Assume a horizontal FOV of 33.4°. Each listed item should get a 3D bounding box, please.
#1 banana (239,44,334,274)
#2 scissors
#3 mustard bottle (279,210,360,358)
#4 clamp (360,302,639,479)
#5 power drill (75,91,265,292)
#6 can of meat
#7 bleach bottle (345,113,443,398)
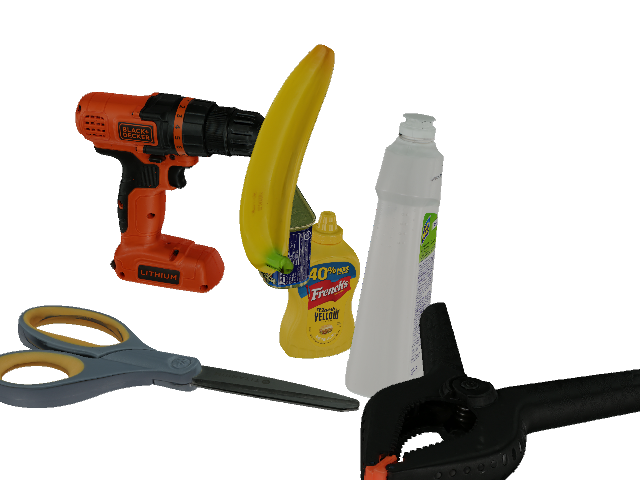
[{"bbox_3d":[-0.025,-0.051,0.773,0.070,0.197,0.037,-19,-39,40],"label":"banana"},{"bbox_3d":[-0.090,0.075,0.554,0.202,0.016,0.096,16,29,27],"label":"scissors"},{"bbox_3d":[0.002,0.053,1.345,0.096,0.192,0.058,-5,26,-20],"label":"mustard bottle"},{"bbox_3d":[0.081,0.096,0.637,0.165,0.036,0.209,20,29,39],"label":"clamp"},{"bbox_3d":[-0.131,-0.046,0.990,0.184,0.188,0.057,9,30,15],"label":"power drill"},{"bbox_3d":[-0.046,-0.008,1.163,0.057,0.084,0.102,-10,38,-18],"label":"can of meat"},{"bbox_3d":[0.073,0.011,0.950,0.068,0.251,0.102,11,18,14],"label":"bleach bottle"}]
